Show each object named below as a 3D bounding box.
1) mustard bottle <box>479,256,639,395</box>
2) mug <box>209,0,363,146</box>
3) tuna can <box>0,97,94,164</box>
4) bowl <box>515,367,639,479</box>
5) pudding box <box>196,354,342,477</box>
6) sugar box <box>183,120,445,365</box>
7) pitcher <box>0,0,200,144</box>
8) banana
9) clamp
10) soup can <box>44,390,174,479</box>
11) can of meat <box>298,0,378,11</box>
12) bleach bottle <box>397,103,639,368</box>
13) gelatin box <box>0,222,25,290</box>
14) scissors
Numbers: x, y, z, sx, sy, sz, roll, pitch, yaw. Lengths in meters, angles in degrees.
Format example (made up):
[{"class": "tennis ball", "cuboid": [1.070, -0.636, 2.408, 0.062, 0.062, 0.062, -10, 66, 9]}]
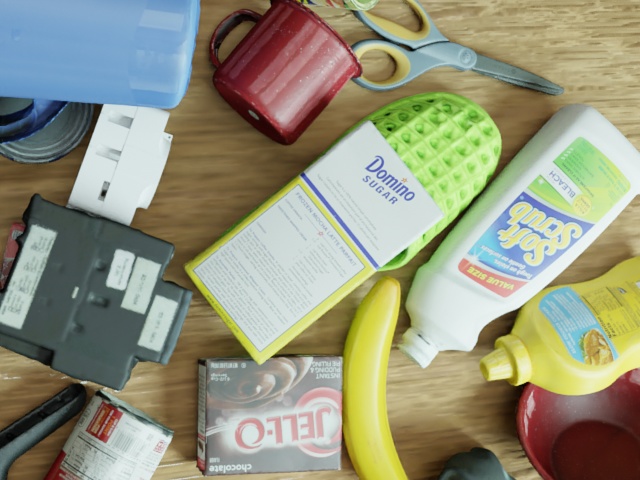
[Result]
[{"class": "mustard bottle", "cuboid": [0.220, 0.078, 0.885, 0.191, 0.058, 0.096, -17, 54, -15]}, {"class": "mug", "cuboid": [-0.037, -0.134, 0.820, 0.117, 0.093, 0.081, 38, 83, 18]}, {"class": "tuna can", "cuboid": [-0.212, -0.099, 0.791, 0.086, 0.034, 0.086, 0, 89, -16]}, {"class": "bowl", "cuboid": [0.238, 0.170, 0.878, 0.162, 0.055, 0.162, 0, 46, -1]}, {"class": "pudding box", "cuboid": [-0.039, 0.135, 0.832, 0.113, 0.039, 0.090, 1, 89, -16]}, {"class": "sugar box", "cuboid": [-0.005, 0.001, 0.792, 0.176, 0.048, 0.093, -38, 93, -2]}, {"class": "pitcher", "cuboid": [-0.208, -0.145, 0.711, 0.242, 0.149, 0.145, 6, 76, -13]}, {"class": "banana", "cuboid": [0.048, 0.130, 0.849, 0.070, 0.037, 0.198, -12, 86, 18]}, {"class": "clamp", "cuboid": [-0.260, 0.150, 0.760, 0.120, 0.039, 0.171, 37, 83, -22]}, {"class": "soup can", "cuboid": [-0.161, 0.170, 0.782, 0.068, 0.069, 0.102, 32, 80, -13]}, {"class": "can of meat", "cuboid": [-0.007, -0.219, 0.805, 0.102, 0.084, 0.057, 38, 76, -45]}, {"class": "bleach bottle", "cuboid": [0.161, 0.008, 0.882, 0.102, 0.068, 0.250, 44, 81, -11]}, {"class": "gelatin box", "cuboid": [-0.203, 0.038, 0.792, 0.073, 0.030, 0.089, 16, 85, -15]}, {"class": "scissors", "cuboid": [0.105, -0.139, 0.892, 0.201, 0.016, 0.096, 31, 82, -13]}]
